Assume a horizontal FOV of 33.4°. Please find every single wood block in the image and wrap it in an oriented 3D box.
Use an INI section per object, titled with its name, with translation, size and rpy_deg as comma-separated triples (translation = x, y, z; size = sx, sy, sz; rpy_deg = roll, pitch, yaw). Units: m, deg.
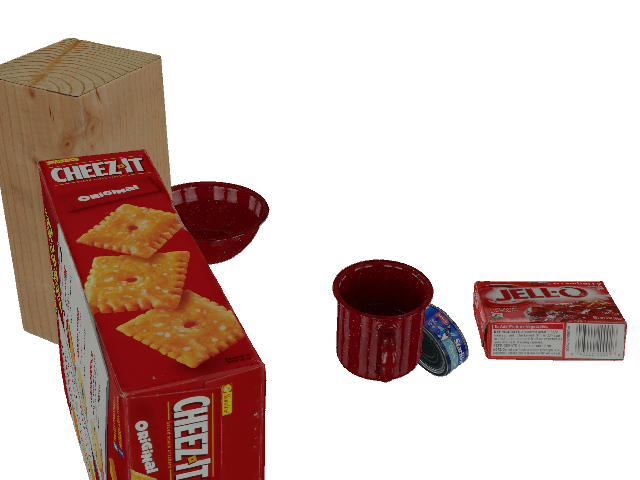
[wood block]
translation = -0.168, -0.029, 0.774
size = 0.090, 0.206, 0.090
rpy_deg = 16, 33, 28

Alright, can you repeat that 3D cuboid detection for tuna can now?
[tuna can]
translation = 0.134, 0.119, 1.269
size = 0.033, 0.086, 0.086
rpy_deg = -34, 15, -24

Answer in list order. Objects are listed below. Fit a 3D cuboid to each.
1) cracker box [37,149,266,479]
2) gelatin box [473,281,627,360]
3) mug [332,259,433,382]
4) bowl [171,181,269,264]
[cracker box]
translation = -0.092, 0.071, 0.564
size = 0.072, 0.164, 0.214
rpy_deg = -9, 34, -19
[gelatin box]
translation = 0.147, 0.050, 0.696
size = 0.089, 0.030, 0.073
rpy_deg = 1, 18, 3
[mug]
translation = 0.058, 0.084, 0.992
size = 0.093, 0.081, 0.117
rpy_deg = -2, 34, -5
[bowl]
translation = -0.145, -0.015, 1.331
size = 0.162, 0.055, 0.162
rpy_deg = 1, 29, -1
